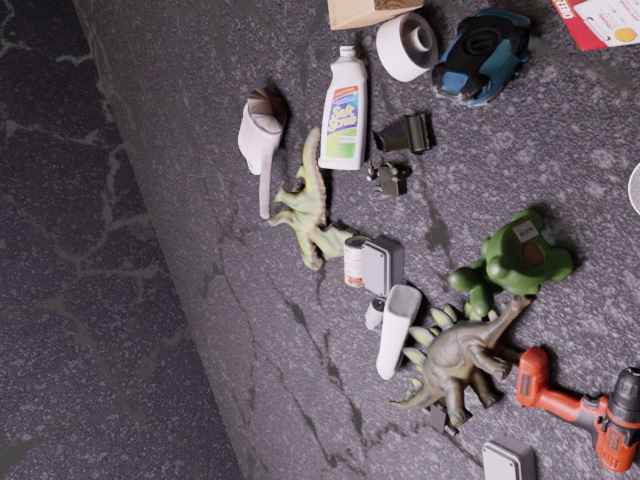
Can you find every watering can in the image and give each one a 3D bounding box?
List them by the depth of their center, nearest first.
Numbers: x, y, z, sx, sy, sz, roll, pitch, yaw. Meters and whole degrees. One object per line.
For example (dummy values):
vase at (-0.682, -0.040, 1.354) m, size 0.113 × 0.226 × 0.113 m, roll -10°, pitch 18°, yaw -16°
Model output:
watering can at (-0.149, -0.249, 1.357) m, size 0.219 × 0.104 × 0.355 m, roll 120°, pitch 141°, yaw -51°

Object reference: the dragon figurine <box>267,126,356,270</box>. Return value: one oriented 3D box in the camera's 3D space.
dragon figurine at (0.004, -0.064, 1.274) m, size 0.244 × 0.124 × 0.401 m, roll 42°, pitch 142°, yaw 13°
